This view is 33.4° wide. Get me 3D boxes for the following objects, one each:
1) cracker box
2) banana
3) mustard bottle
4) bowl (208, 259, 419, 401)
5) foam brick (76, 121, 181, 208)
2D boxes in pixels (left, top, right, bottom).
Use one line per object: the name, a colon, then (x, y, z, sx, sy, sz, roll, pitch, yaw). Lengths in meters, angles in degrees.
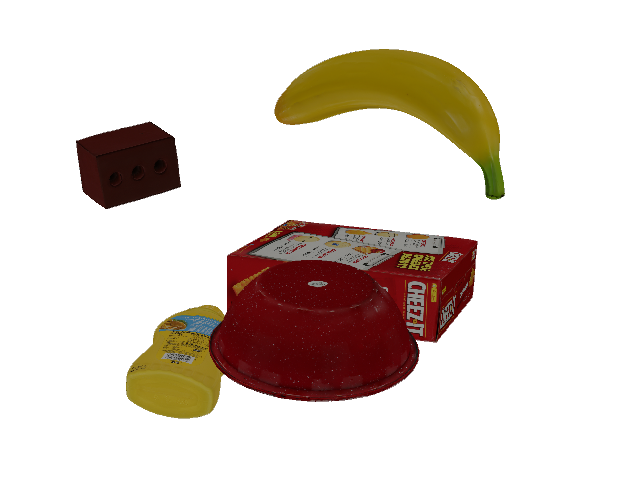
cracker box: (0.035, 0.038, 1.071, 0.214, 0.072, 0.164, 7, 15, 19)
banana: (0.041, -0.086, 0.664, 0.037, 0.069, 0.198, 16, 7, -46)
mustard bottle: (-0.143, 0.123, 1.187, 0.096, 0.058, 0.191, 8, 25, 7)
bowl: (-0.004, 0.057, 0.807, 0.162, 0.055, 0.162, 2, 22, -1)
foam brick: (-0.176, -0.070, 0.976, 0.078, 0.053, 0.051, -19, 32, -26)
